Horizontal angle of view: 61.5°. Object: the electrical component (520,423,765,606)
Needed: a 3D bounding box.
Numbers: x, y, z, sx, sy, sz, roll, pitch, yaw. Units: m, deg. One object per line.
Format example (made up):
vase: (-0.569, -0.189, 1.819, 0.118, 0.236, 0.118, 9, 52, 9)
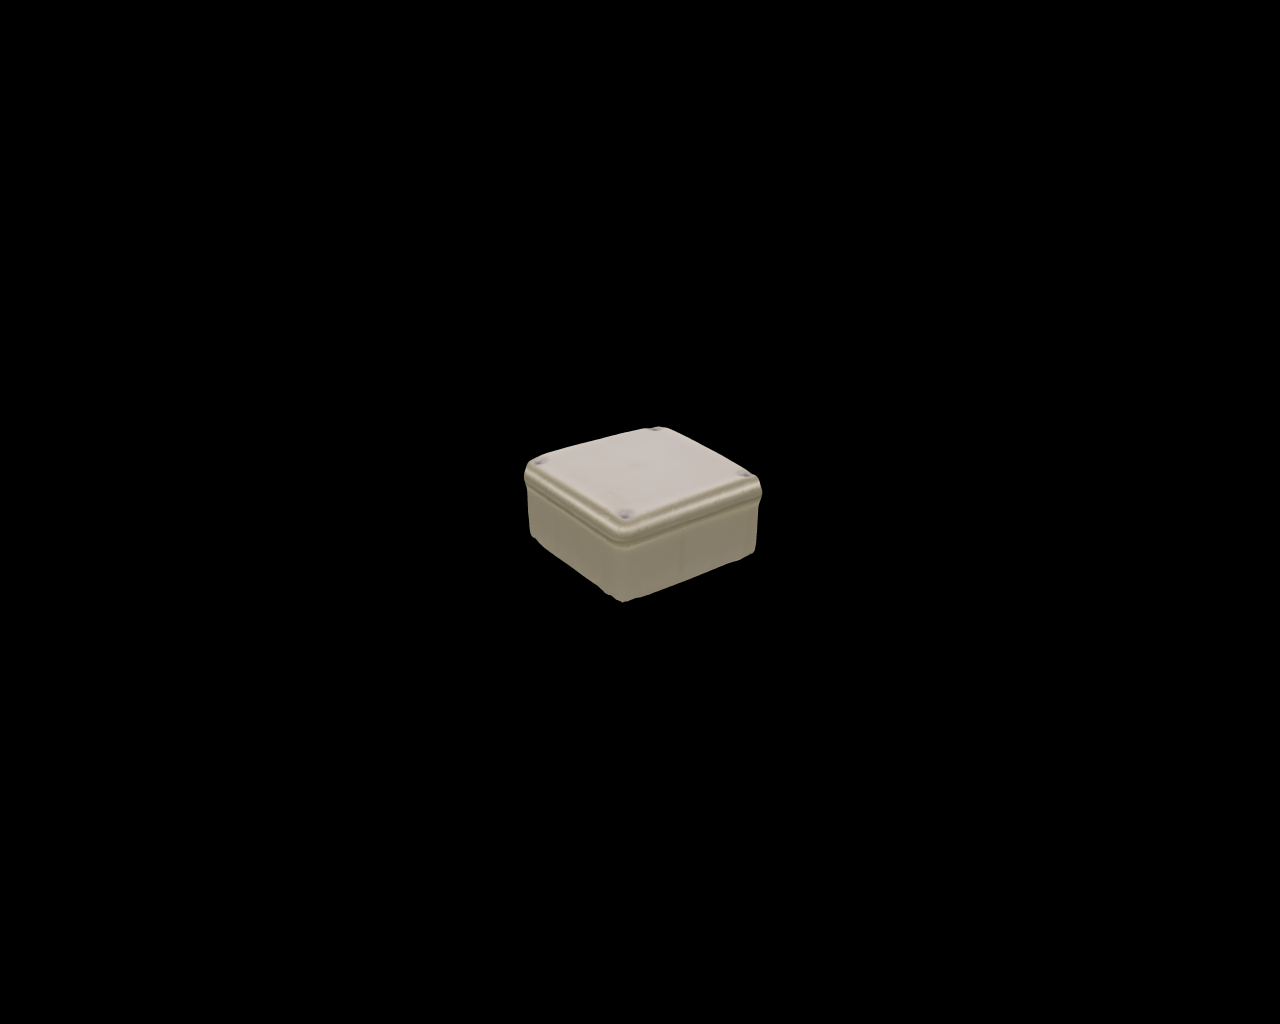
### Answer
electrical component: (0.001, -0.003, 0.650, 0.109, 0.056, 0.109, -18, 32, -31)
